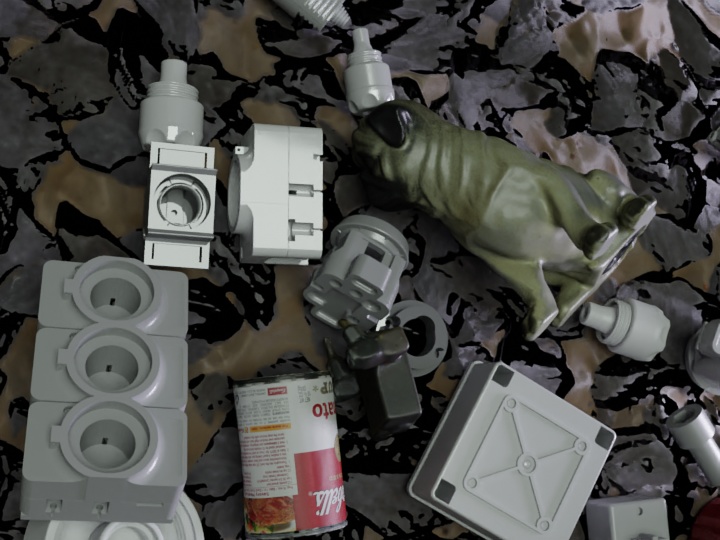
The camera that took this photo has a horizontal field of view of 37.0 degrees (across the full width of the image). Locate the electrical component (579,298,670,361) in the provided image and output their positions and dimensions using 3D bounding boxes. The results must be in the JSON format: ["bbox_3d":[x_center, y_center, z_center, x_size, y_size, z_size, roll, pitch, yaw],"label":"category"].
[{"bbox_3d":[0.196,0.041,0.805,0.062,0.043,0.043,18,78,-12],"label":"electrical component"}]

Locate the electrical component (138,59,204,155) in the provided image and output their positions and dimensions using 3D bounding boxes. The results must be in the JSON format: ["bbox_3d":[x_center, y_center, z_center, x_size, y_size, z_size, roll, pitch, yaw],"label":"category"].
[{"bbox_3d":[-0.127,-0.110,0.728,0.043,0.043,0.062,4,81,-16],"label":"electrical component"}]

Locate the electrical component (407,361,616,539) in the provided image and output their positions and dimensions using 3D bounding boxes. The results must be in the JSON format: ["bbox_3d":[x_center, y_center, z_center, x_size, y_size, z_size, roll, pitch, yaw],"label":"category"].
[{"bbox_3d":[0.107,0.136,0.760,0.109,0.056,0.108,32,76,-11],"label":"electrical component"}]

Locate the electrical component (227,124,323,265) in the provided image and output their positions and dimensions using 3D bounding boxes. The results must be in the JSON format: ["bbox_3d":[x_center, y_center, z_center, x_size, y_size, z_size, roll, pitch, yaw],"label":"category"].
[{"bbox_3d":[-0.059,-0.051,0.737,0.056,0.050,0.089,2,83,-17],"label":"electrical component"}]

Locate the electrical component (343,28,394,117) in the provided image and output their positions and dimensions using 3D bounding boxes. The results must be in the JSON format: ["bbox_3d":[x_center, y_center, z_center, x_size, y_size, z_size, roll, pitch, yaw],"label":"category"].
[{"bbox_3d":[0.004,-0.143,0.776,0.035,0.035,0.061,-7,83,-17],"label":"electrical component"}]

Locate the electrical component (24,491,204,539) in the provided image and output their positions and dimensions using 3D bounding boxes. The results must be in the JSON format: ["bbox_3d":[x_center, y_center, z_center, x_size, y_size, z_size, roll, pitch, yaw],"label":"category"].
[{"bbox_3d":[-0.149,0.173,0.666,0.108,0.060,0.108,7,73,-25],"label":"electrical component"}]

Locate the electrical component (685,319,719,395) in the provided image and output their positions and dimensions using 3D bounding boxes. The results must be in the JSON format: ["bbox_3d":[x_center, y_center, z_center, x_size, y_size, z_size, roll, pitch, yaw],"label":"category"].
[{"bbox_3d":[0.286,0.067,0.822,0.078,0.057,0.058,27,77,-12],"label":"electrical component"}]

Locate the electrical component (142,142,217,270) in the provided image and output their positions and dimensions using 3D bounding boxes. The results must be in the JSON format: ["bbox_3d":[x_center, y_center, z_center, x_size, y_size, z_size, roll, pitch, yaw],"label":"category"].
[{"bbox_3d":[-0.121,-0.040,0.710,0.042,0.064,0.081,5,81,-15],"label":"electrical component"}]

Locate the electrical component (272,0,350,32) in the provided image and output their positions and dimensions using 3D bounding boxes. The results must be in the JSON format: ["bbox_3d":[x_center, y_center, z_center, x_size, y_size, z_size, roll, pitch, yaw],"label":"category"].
[{"bbox_3d":[-0.041,-0.202,0.764,0.081,0.043,0.043,39,74,-9],"label":"electrical component"}]

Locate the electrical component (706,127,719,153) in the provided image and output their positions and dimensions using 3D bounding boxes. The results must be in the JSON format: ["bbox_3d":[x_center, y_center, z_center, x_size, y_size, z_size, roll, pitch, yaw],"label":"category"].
[{"bbox_3d":[0.322,-0.101,0.838,0.061,0.096,0.061,36,104,-10],"label":"electrical component"}]

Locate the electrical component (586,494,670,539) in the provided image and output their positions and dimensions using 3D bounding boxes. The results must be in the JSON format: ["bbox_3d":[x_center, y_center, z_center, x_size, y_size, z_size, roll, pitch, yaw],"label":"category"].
[{"bbox_3d":[0.203,0.207,0.770,0.047,0.076,0.083,-3,84,-17],"label":"electrical component"}]

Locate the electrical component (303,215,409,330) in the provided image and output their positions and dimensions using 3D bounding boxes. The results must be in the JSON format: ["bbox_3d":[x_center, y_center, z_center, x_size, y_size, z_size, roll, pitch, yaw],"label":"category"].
[{"bbox_3d":[0.000,0.000,0.738,0.058,0.078,0.057,30,58,-11],"label":"electrical component"}]

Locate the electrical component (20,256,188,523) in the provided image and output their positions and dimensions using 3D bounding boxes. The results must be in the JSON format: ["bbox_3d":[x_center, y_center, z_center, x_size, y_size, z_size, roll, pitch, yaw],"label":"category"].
[{"bbox_3d":[-0.153,0.070,0.654,0.089,0.061,0.150,6,53,-16],"label":"electrical component"}]
